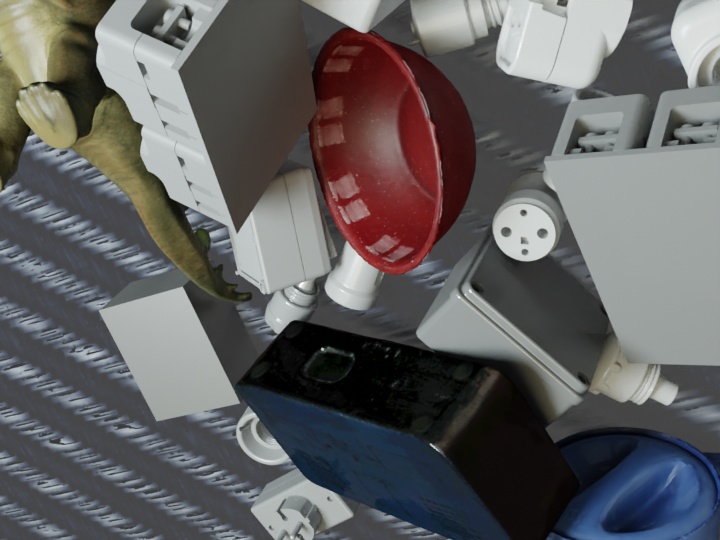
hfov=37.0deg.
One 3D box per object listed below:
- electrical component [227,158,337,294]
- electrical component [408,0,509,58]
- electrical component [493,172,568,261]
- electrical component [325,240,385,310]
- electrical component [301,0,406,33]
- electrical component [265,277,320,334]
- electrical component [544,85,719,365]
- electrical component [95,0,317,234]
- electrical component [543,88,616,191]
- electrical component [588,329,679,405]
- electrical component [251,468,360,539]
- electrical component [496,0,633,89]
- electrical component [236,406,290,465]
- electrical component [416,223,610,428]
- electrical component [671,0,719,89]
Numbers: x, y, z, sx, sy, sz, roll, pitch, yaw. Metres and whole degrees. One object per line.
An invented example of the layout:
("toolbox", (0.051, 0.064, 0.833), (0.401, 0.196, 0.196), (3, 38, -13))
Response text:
("electrical component", (-0.060, -0.041, 0.769), (0.062, 0.061, 0.096), (28, 133, 60))
("electrical component", (0.067, -0.162, 0.683), (0.078, 0.040, 0.040), (-14, 110, 8))
("electrical component", (0.115, -0.036, 0.719), (0.045, 0.055, 0.045), (8, 117, 16))
("electrical component", (0.000, 0.000, 0.789), (0.040, 0.040, 0.046), (25, 116, 7))
("electrical component", (-0.016, -0.204, 0.652), (0.109, 0.108, 0.056), (29, 124, 4))
("electrical component", (-0.047, 0.020, 0.818), (0.035, 0.035, 0.061), (31, 119, 3))
("electrical component", (0.197, -0.023, 0.653), (0.105, 0.060, 0.186), (-1, 138, 32))
("electrical component", (-0.085, -0.115, 0.634), (0.060, 0.105, 0.186), (26, 160, 14))
("electrical component", (0.146, -0.079, 0.695), (0.044, 0.044, 0.065), (26, 126, 6))
("electrical component", (0.191, 0.073, 0.752), (0.062, 0.048, 0.048), (26, 122, -2))
("electrical component", (-0.049, 0.200, 0.884), (0.083, 0.075, 0.047), (-32, 101, 30))
("electrical component", (0.125, -0.160, 0.643), (0.059, 0.053, 0.095), (10, 110, -9))
("electrical component", (-0.068, 0.124, 0.870), (0.055, 0.047, 0.055), (8, 118, 16))
("electrical component", (0.107, 0.036, 0.727), (0.109, 0.108, 0.056), (40, 124, -2))
("electrical component", (0.225, -0.119, 0.634), (0.054, 0.059, 0.095), (-22, 106, 28))
